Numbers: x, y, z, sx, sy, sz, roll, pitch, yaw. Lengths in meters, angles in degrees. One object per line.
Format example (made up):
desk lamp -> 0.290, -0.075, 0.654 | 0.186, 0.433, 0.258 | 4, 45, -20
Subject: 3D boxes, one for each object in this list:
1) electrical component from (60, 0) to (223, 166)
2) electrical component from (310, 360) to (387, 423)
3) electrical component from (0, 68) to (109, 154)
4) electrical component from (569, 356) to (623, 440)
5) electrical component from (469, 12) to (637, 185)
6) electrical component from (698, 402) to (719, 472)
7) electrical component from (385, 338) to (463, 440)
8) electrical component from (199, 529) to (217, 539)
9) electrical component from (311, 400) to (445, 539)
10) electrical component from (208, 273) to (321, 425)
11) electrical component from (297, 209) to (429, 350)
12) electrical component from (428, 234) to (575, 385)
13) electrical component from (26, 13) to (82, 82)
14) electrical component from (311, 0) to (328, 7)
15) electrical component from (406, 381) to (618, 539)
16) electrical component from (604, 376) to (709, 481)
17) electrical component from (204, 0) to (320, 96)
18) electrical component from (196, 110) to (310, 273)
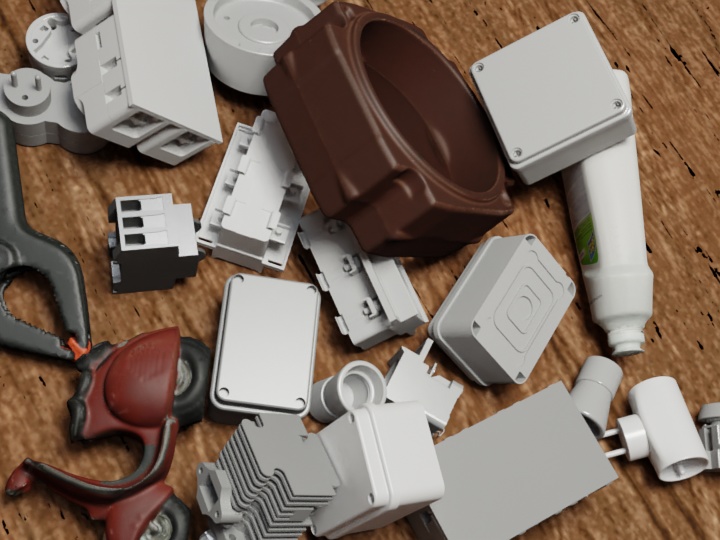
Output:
electrical component -> -0.189, -0.191, 0.909 | 0.105, 0.060, 0.186 | 19, 53, -55
electrical component -> -0.014, 0.099, 0.851 | 0.044, 0.065, 0.044 | 10, 69, -29
electrical component -> -0.275, -0.142, 0.892 | 0.138, 0.073, 0.052 | 7, 66, -10
electrical component -> 0.197, 0.106, 0.912 | 0.044, 0.044, 0.065 | 31, 59, 2
electrical component -> 0.165, -0.146, 0.921 | 0.109, 0.056, 0.108 | -26, 67, 13
electrical component -> 0.316, 0.143, 0.920 | 0.066, 0.048, 0.055 | 3, 74, -12
electrical component -> 0.046, 0.102, 0.878 | 0.064, 0.042, 0.081 | 30, 64, -3
electrical component -> -0.095, 0.221, 0.794 | 0.044, 0.044, 0.065 | -32, 73, -23
electrical component -> 0.004, 0.150, 0.803 | 0.057, 0.113, 0.078 | -2, 66, -31
electrical component -> -0.076, 0.065, 0.857 | 0.078, 0.057, 0.113 | 9, 65, -9
electrical component -> 0.000, 0.000, 0.895 | 0.063, 0.079, 0.121 | -27, 73, 8
electrical component -> 0.119, 0.033, 0.901 | 0.078, 0.057, 0.113 | 47, 61, -23
electrical component -> -0.259, -0.185, 0.929 | 0.055, 0.047, 0.055 | 5, 66, -11
electrical component -> -0.065, -0.288, 0.994 | 0.099, 0.099, 0.064 | 13, 71, -7
electrical component -> 0.112, 0.165, 0.854 | 0.150, 0.061, 0.089 | -23, 74, -21
electrical component -> 0.241, 0.138, 0.903 | 0.079, 0.044, 0.077 | -15, 54, 3
electrical component -> -0.088, -0.200, 0.963 | 0.108, 0.060, 0.108 | 7, 46, -8
electrical component -> -0.083, -0.069, 0.910 | 0.079, 0.063, 0.121 | 18, 64, -4
